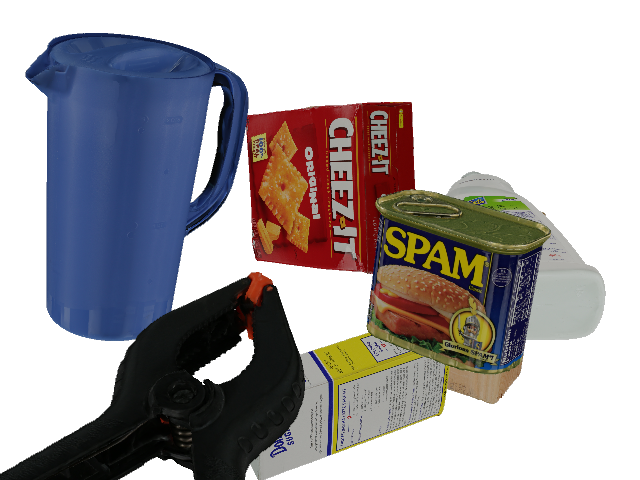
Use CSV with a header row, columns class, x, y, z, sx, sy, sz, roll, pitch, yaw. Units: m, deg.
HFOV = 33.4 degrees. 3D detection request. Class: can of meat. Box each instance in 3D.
class,x,y,z,sx,sy,sz,roll,pitch,yaw
can of meat,0.078,0.024,0.636,0.102,0.084,0.057,19,23,33

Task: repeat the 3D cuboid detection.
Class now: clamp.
class,x,y,z,sx,sy,sz,roll,pitch,yaw
clamp,-0.048,0.080,0.425,0.120,0.039,0.171,25,48,18

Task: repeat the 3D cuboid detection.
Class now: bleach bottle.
class,x,y,z,sx,sy,sz,roll,pitch,yaw
bleach bottle,0.172,-0.002,0.974,0.102,0.068,0.251,-1,27,-4

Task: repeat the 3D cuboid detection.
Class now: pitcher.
class,x,y,z,sx,sy,sz,roll,pitch,yaw
pitcher,-0.157,-0.044,0.894,0.149,0.243,0.145,14,23,9

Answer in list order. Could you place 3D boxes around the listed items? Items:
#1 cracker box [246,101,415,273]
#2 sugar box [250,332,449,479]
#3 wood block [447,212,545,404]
class,x,y,z,sx,sy,sz,roll,pitch,yaw
cracker box,0.005,-0.054,1.095,0.071,0.164,0.214,-6,6,-33
sugar box,0.021,0.128,0.883,0.176,0.093,0.048,-14,40,-19
wood block,0.186,0.066,1.211,0.090,0.206,0.090,16,25,25
